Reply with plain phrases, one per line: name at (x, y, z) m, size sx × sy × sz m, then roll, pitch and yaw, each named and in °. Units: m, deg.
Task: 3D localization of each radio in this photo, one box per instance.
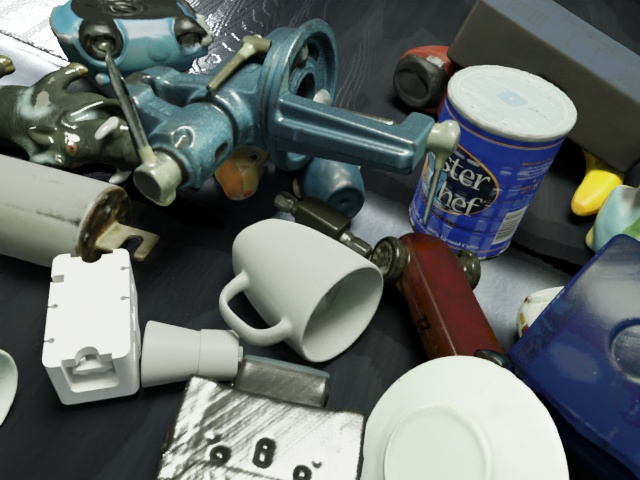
radio at (0.264, -0.184, 0.579) m, size 0.230 × 0.073 × 0.131 m, roll 38°, pitch 46°, yaw 7°

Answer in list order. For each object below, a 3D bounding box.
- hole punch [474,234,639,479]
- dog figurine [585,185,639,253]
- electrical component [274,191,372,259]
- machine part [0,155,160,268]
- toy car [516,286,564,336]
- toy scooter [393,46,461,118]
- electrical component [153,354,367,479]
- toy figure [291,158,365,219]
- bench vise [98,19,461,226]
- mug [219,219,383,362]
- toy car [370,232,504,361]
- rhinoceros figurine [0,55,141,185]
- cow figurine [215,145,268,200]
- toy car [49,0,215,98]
hole punch at (0.182, 0.072, 0.312) m, size 0.116 × 0.092 × 0.142 m, roll -32°, pitch 58°, yaw -28°
dog figurine at (0.351, -0.072, 0.464) m, size 0.191 × 0.219 × 0.109 m, roll -19°, pitch 49°, yaw -26°
electrical component at (-0.001, -0.001, 0.445) m, size 0.094 × 0.063 × 0.021 m, roll 33°, pitch 50°, yaw 17°
machine part at (-0.244, -0.027, 0.423) m, size 0.243 × 0.079 × 0.079 m, roll 14°, pitch 46°, yaw 5°
toy car at (0.254, 0.075, 0.417) m, size 0.202 × 0.056 × 0.073 m, roll 2°, pitch 46°, yaw -7°
toy scooter at (0.185, -0.178, 0.640) m, size 0.135 × 0.075 × 0.184 m, roll -32°, pitch 61°, yaw -34°
electrical component at (-0.035, 0.136, 0.313) m, size 0.115 × 0.058 × 0.134 m, roll 12°, pitch 46°, yaw 0°
toy figure at (-0.006, -0.079, 0.527) m, size 0.064 × 0.057 × 0.155 m, roll -5°, pitch 42°, yaw -22°
bench vise at (-0.020, -0.091, 0.406) m, size 0.241 × 0.128 × 0.224 m, roll 18°, pitch 36°, yaw 17°
mug at (-0.027, 0.035, 0.402) m, size 0.109 × 0.080 × 0.107 m, roll -28°, pitch 45°, yaw -30°
toy car at (0.099, 0.074, 0.396) m, size 0.089 × 0.053 × 0.202 m, roll 10°, pitch 43°, yaw -28°
rhinoceros figurine at (-0.252, -0.111, 0.506) m, size 0.190 × 0.073 × 0.112 m, roll 12°, pitch 44°, yaw 4°
cow figurine at (-0.100, -0.101, 0.528) m, size 0.167 × 0.068 × 0.098 m, roll 39°, pitch 47°, yaw 25°
toy car at (-0.200, -0.204, 0.583) m, size 0.162 × 0.102 × 0.109 m, roll -10°, pitch 46°, yaw -24°
